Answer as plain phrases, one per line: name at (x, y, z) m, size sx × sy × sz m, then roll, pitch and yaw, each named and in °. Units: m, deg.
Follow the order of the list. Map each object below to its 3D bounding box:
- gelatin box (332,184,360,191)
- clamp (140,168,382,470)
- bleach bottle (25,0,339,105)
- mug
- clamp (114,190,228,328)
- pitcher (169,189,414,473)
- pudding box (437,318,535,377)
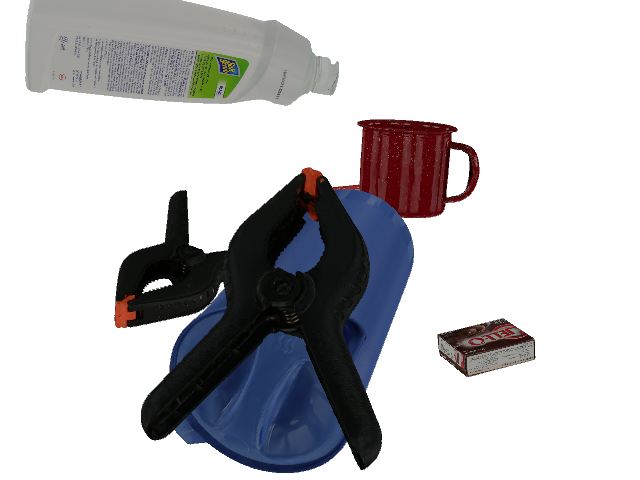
gelatin box at (0.026, -0.017, 1.199) m, size 0.073 × 0.089 × 0.030 m, roll -4°, pitch 29°, yaw 7°
clamp at (-0.009, 0.040, 0.557) m, size 0.120 × 0.171 × 0.039 m, roll 16°, pitch -28°, yaw 10°
bleach bottle at (-0.111, -0.151, 0.881) m, size 0.250 × 0.068 × 0.103 m, roll 9°, pitch -31°, yaw -10°
mug at (0.089, -0.066, 0.990) m, size 0.117 × 0.081 × 0.093 m, roll 7°, pitch 12°, yaw 18°
clamp at (-0.132, 0.018, 1.018) m, size 0.165 × 0.036 × 0.209 m, roll 27°, pitch 37°, yaw 27°
pitcher at (-0.015, 0.059, 0.817) m, size 0.149 × 0.145 × 0.242 m, roll 11°, pitch 28°, yaw 14°
pudding box at (0.237, 0.152, 1.528) m, size 0.113 × 0.039 × 0.090 m, roll -14°, pitch 18°, yaw -16°
